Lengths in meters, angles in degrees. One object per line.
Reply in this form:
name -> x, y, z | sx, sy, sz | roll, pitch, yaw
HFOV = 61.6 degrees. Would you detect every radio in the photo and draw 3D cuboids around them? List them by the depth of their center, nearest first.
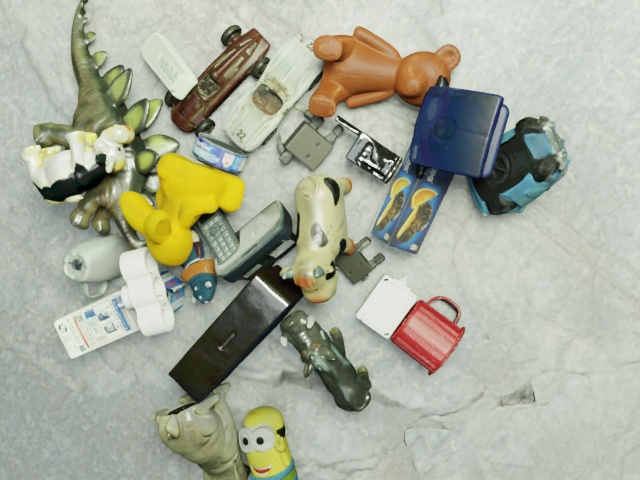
radio -> -0.127, 0.144, 0.863 | 0.073, 0.131, 0.229 | 45, 103, 4

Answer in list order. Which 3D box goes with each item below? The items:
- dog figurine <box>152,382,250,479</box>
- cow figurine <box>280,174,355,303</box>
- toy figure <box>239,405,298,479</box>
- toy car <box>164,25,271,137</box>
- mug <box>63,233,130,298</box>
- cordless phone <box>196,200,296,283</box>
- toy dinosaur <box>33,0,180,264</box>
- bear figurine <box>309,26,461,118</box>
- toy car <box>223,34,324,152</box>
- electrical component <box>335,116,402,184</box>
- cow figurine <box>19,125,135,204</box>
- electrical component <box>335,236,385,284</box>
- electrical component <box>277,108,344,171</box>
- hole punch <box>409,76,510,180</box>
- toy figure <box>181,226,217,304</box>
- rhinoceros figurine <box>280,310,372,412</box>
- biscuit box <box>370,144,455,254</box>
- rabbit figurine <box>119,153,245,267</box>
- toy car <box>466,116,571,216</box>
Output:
dog figurine -> -0.187, 0.355, 0.889 | 0.121, 0.172, 0.190 | -20, 86, 23
cow figurine -> -0.002, -0.002, 0.807 | 0.086, 0.127, 0.194 | -2, 87, 28
toy figure -> -0.085, 0.371, 0.914 | 0.082, 0.089, 0.180 | -16, 103, -1
toy car -> -0.164, -0.253, 0.860 | 0.202, 0.053, 0.089 | -41, 85, 14
mug -> -0.388, 0.046, 0.914 | 0.081, 0.107, 0.109 | 19, 99, 9
cordless phone -> -0.132, -0.036, 0.876 | 0.146, 0.088, 0.184 | -40, 70, 13
toy dinosaur -> -0.350, -0.177, 0.884 | 0.199, 0.105, 0.471 | -24, 88, 7
bear figurine -> 0.096, -0.232, 0.777 | 0.196, 0.132, 0.120 | 17, 124, 13
toy car -> -0.070, -0.228, 0.842 | 0.073, 0.056, 0.201 | 43, 103, 3
electrical component -> 0.065, -0.137, 0.814 | 0.119, 0.075, 0.047 | 32, 102, -4
cow figurine -> -0.347, -0.112, 0.797 | 0.167, 0.068, 0.098 | -14, 96, 11
electrical component -> 0.055, 0.039, 0.871 | 0.094, 0.021, 0.063 | -39, 90, 13
electrical component -> -0.022, -0.158, 0.851 | 0.078, 0.045, 0.102 | 30, 106, -23
hole punch -> 0.180, -0.141, 0.705 | 0.116, 0.092, 0.142 | 15, 103, 16
toy figure -> -0.211, 0.034, 0.893 | 0.058, 0.064, 0.154 | -24, 78, -28
rhinoceros figurine -> 0.007, 0.193, 0.856 | 0.073, 0.112, 0.190 | -34, 98, 15
biscuit box -> 0.151, -0.083, 0.805 | 0.063, 0.059, 0.202 | 17, 103, -28
rabbit figurine -> -0.212, -0.037, 0.810 | 0.122, 0.162, 0.173 | 29, 104, 22
toy car -> 0.291, -0.105, 0.761 | 0.161, 0.103, 0.109 | -42, 59, 53
